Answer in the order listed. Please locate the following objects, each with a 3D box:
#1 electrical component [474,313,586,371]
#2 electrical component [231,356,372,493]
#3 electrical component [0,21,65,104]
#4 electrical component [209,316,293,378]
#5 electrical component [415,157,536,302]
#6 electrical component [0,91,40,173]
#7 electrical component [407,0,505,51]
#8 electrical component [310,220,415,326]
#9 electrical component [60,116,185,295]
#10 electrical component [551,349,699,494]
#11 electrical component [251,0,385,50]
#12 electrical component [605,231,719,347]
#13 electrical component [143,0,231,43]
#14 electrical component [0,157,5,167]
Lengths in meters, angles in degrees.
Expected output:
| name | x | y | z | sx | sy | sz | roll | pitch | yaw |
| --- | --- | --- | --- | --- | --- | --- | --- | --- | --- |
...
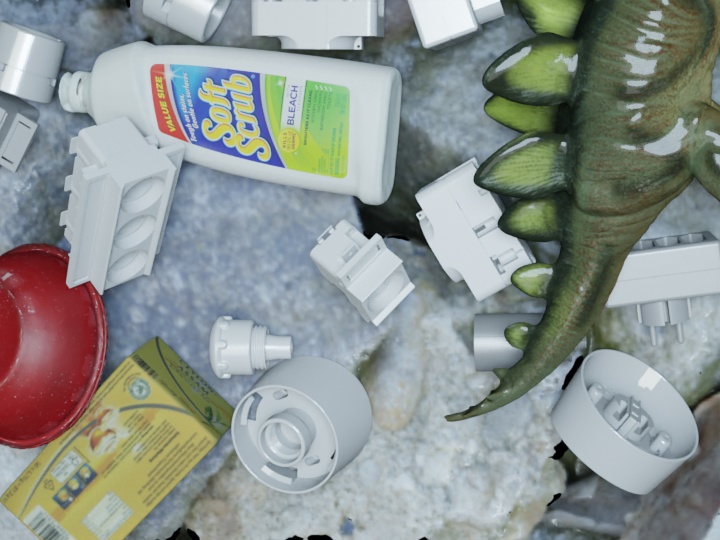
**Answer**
| name | x | y | z | sx | sy | sz | roll | pitch | yaw |
| --- | --- | --- | --- | --- | --- | --- | --- | --- | --- |
| electrical component | 0.126 | 0.053 | 0.795 | 0.081 | 0.043 | 0.043 | -1 | 101 | 9 |
| electrical component | -0.047 | 0.121 | 0.838 | 0.099 | 0.064 | 0.099 | 7 | 108 | 20 |
| electrical component | -0.253 | -0.157 | 0.810 | 0.055 | 0.055 | 0.047 | 21 | 100 | 4 |
| electrical component | -0.084 | 0.060 | 0.830 | 0.062 | 0.048 | 0.048 | 0 | 101 | 2 |
| electrical component | 0.081 | -0.028 | 0.782 | 0.056 | 0.050 | 0.089 | -30 | 95 | 13 |
| electrical component | -0.280 | -0.114 | 0.817 | 0.081 | 0.064 | 0.042 | 32 | 105 | 2 |
| electrical component | 0.076 | -0.186 | 0.736 | 0.076 | 0.083 | 0.047 | -18 | 97 | 12 |
| electrical component | 0.000 | 0.000 | 0.790 | 0.064 | 0.081 | 0.042 | 39 | 79 | 27 |
| electrical component | -0.179 | -0.048 | 0.785 | 0.063 | 0.079 | 0.121 | 50 | 142 | 20 |
| electrical component | 0.189 | 0.109 | 0.770 | 0.099 | 0.099 | 0.064 | 35 | 110 | 1 |
| electrical component | -0.029 | -0.186 | 0.770 | 0.089 | 0.050 | 0.055 | 2 | 101 | 9 |
| electrical component | 0.217 | 0.018 | 0.771 | 0.083 | 0.047 | 0.075 | -8 | 99 | 10 |
| electrical component | -0.123 | -0.198 | 0.781 | 0.047 | 0.055 | 0.055 | 29 | 104 | -1 |
| electrical component | -0.334 | -0.065 | 0.836 | 0.062 | 0.061 | 0.096 | 34 | 104 | 1 |
